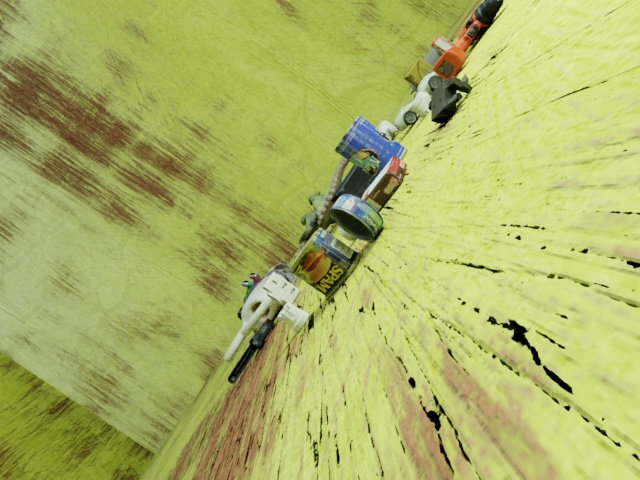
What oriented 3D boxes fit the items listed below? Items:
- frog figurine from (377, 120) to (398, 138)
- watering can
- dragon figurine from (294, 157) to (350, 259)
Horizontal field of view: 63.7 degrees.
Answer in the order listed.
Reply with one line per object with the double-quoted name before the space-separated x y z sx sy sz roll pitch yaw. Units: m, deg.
"frog figurine" 0.219 -0.363 1.836 0.158 0.121 0.140 -10 20 31
"watering can" -0.199 0.230 1.645 0.341 0.104 0.229 -53 3 33
"dragon figurine" 0.005 -0.083 1.649 0.247 0.122 0.402 -70 3 -63
